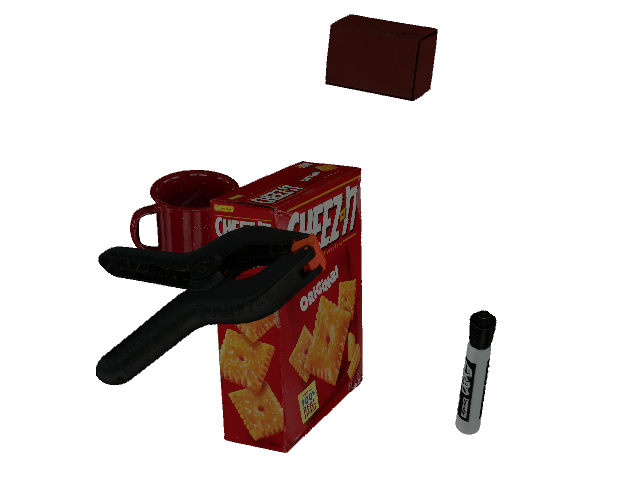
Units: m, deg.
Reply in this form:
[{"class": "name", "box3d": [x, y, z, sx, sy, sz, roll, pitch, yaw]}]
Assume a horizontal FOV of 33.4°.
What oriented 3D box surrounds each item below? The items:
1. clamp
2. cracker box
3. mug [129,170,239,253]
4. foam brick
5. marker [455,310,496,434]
[{"class": "clamp", "box3d": [-0.082, 0.039, 0.736, 0.172, 0.120, 0.039, -12, -39, 14]}, {"class": "cracker box", "box3d": [-0.022, 0.052, 0.934, 0.072, 0.214, 0.164, 7, 18, 25]}, {"class": "mug", "box3d": [-0.142, -0.016, 1.122, 0.117, 0.081, 0.093, -12, 32, -22]}, {"class": "foam brick", "box3d": [0.049, -0.149, 0.868, 0.078, 0.051, 0.052, 14, 24, 19]}, {"class": "marker", "box3d": [0.114, 0.098, 0.786, 0.020, 0.121, 0.020, 0, 41, 0]}]
